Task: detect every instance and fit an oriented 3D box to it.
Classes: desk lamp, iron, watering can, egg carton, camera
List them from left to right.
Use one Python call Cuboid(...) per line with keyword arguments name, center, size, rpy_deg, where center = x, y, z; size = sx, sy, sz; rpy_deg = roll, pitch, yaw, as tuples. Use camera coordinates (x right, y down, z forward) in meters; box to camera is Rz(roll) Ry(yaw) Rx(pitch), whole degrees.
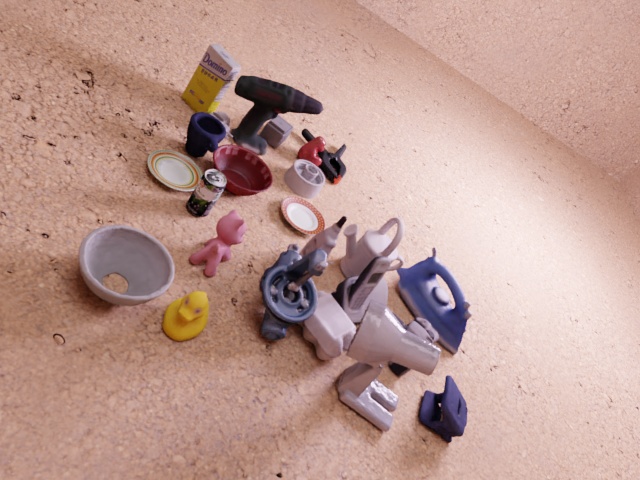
Cuboid(name="egg carton", center=(0.008, 0.180, 1.218), size=(0.107, 0.069, 0.150), rpy_deg=(-19, 65, -50))
Cuboid(name="watering can", center=(0.134, 0.020, 1.397), size=(0.173, 0.193, 0.100), rpy_deg=(9, 45, -36))
Cuboid(name="desk lamp", center=(0.123, 0.242, 1.133), size=(0.203, 0.213, 0.118), rpy_deg=(37, 35, -4))
Cuboid(name="camera", center=(0.195, 0.216, 1.322), size=(0.137, 0.100, 0.143), rpy_deg=(46, 36, 8))
Cuboid(name="iron", center=(0.315, 0.150, 1.468), size=(0.119, 0.141, 0.258), rpy_deg=(-8, 57, -46))

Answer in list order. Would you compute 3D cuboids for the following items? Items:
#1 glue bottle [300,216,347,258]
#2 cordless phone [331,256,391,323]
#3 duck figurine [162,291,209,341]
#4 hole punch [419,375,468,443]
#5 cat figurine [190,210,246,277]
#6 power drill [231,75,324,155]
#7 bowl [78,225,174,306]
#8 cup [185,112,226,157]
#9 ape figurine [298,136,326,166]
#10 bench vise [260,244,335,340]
Cuboid(name="glue bottle", center=(0.012, 0.005, 1.321), size=(0.037, 0.173, 0.078), rpy_deg=(20, 40, -26))
Cuboid(name="cordless phone", center=(0.123, 0.105, 1.304), size=(0.148, 0.184, 0.094), rpy_deg=(-3, 53, -44))
Cuboid(name="duck figurine", center=(-0.232, 0.125, 1.045), size=(0.077, 0.086, 0.105), rpy_deg=(40, 35, 0))
Cuboid(name="hole punch", center=(0.284, 0.367, 1.250), size=(0.101, 0.091, 0.109), rpy_deg=(37, 36, -5))
Cuboid(name="cat figurine", center=(-0.198, -0.003, 1.187), size=(0.067, 0.117, 0.128), rpy_deg=(37, 35, -4))
Cuboid(name="power drill", center=(-0.135, -0.331, 1.518), size=(0.230, 0.208, 0.075), rpy_deg=(23, 39, -23))
Cuboid(name="bowl", center=(-0.351, 0.057, 1.020), size=(0.168, 0.074, 0.167), rpy_deg=(25, 38, -21))
Cuboid(name="cup", center=(-0.281, -0.236, 1.382), size=(0.092, 0.094, 0.117), rpy_deg=(4, 49, -40))
Cuboid(name="ape figurine", center=(-0.016, -0.259, 1.650), size=(0.076, 0.092, 0.078), rpy_deg=(26, 38, -18))
Cuboid(name="bench vise", center=(-0.057, 0.067, 1.150), size=(0.122, 0.219, 0.207), rpy_deg=(12, 44, -33))
